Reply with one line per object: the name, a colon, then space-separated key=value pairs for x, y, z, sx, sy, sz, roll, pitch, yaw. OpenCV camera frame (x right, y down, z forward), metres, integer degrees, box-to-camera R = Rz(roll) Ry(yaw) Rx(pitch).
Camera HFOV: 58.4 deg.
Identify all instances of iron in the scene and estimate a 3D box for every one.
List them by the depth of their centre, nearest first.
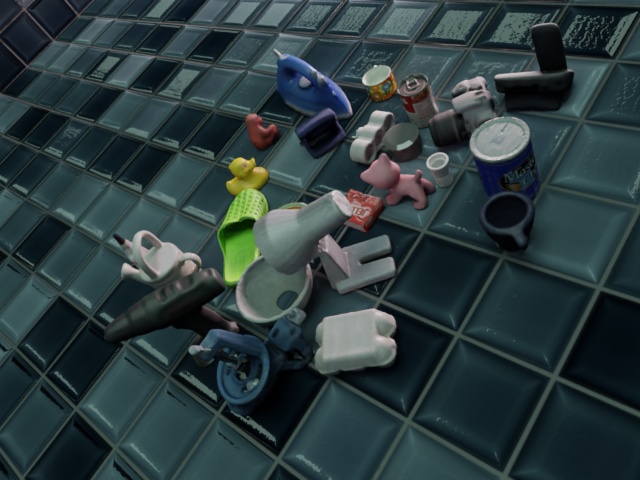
iron: x=-0.024 y=-0.397 z=1.436 sx=0.119 sy=0.142 sz=0.257 roll=-46 pitch=47 yaw=-8

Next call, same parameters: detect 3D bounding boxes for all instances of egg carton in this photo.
egg carton: x=0.062 y=0.180 z=1.001 sx=0.150 sy=0.070 sz=0.107 roll=-14 pitch=51 yaw=20

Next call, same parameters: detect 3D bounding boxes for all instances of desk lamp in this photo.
desk lamp: x=0.010 y=0.004 z=1.064 sx=0.203 sy=0.214 sz=0.118 roll=-20 pitch=49 yaw=15

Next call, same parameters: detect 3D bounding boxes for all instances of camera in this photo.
camera: x=0.291 y=-0.260 z=1.185 sx=0.136 sy=0.101 sz=0.143 roll=-18 pitch=50 yaw=17

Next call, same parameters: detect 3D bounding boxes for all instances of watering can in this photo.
watering can: x=-0.345 y=0.059 z=1.234 sx=0.173 sy=0.195 sz=0.100 roll=-33 pitch=47 yaw=3

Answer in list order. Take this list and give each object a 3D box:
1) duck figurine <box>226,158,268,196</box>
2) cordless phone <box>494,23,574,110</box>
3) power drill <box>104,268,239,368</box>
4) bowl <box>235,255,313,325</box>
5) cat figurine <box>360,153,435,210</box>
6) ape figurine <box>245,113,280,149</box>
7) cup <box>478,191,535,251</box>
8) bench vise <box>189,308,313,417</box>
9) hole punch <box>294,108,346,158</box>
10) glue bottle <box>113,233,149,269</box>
duck figurine: x=-0.188 y=-0.159 z=1.385 sx=0.104 sy=0.086 sz=0.077 roll=-28 pitch=47 yaw=8
cordless phone: x=0.414 y=-0.350 z=1.127 sx=0.147 sy=0.186 sz=0.094 roll=3 pitch=58 yaw=31
power drill: x=-0.260 y=0.160 z=1.100 sx=0.229 sy=0.209 sz=0.075 roll=-38 pitch=47 yaw=-1
bowl: x=-0.080 y=0.104 z=1.134 sx=0.167 sy=0.075 sz=0.167 roll=-15 pitch=50 yaw=19
cat figurine: x=0.152 y=-0.124 z=1.147 sx=0.127 sy=0.118 sz=0.067 roll=8 pitch=61 yaw=33
ape figurine: x=-0.156 y=-0.284 z=1.458 sx=0.077 sy=0.092 sz=0.076 roll=27 pitch=72 yaw=40
cup: x=0.331 y=-0.014 z=0.980 sx=0.091 sy=0.095 sz=0.117 roll=-25 pitch=48 yaw=11
bench vise: x=-0.124 y=0.186 z=0.996 sx=0.121 sy=0.220 sz=0.207 roll=15 pitch=65 yaw=36
hole punch: x=-0.009 y=-0.268 z=1.365 sx=0.108 sy=0.091 sz=0.101 roll=-33 pitch=47 yaw=3
glue bottle: x=-0.409 y=0.038 z=1.300 sx=0.037 sy=0.174 sz=0.078 roll=-38 pitch=47 yaw=-1
